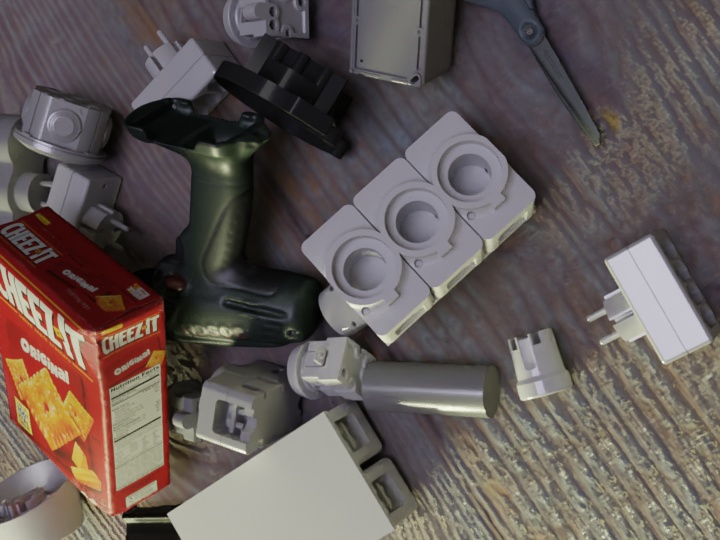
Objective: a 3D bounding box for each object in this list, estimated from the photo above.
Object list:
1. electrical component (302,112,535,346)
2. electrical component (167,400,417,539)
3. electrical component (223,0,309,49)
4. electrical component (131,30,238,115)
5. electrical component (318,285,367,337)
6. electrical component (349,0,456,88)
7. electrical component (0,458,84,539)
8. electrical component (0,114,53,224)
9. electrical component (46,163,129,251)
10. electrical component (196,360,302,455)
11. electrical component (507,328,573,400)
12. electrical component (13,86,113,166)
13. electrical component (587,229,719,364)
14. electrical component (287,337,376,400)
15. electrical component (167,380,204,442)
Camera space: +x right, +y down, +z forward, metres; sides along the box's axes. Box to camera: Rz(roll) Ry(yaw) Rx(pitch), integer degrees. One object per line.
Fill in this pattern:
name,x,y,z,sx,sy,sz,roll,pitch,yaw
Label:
electrical component,0.043,-0.030,0.781,0.150,0.061,0.089,-42,77,-2
electrical component,-0.056,0.199,0.895,0.186,0.060,0.105,-36,81,26
electrical component,-0.075,-0.201,0.852,0.055,0.066,0.048,6,100,45
electrical component,-0.154,-0.165,0.900,0.083,0.047,0.075,-41,79,25
electrical component,0.000,0.000,0.849,0.077,0.043,0.079,-35,82,26
electrical component,0.034,-0.191,0.786,0.062,0.061,0.096,16,122,24
electrical component,-0.308,0.224,1.004,0.099,0.099,0.064,-12,98,27
electrical component,-0.305,-0.071,0.985,0.074,0.052,0.138,8,100,25
electrical component,-0.237,-0.043,0.958,0.076,0.047,0.083,28,108,20
electrical component,-0.091,0.110,0.883,0.056,0.089,0.050,15,103,24
electrical component,0.132,0.070,0.797,0.040,0.040,0.046,-19,83,27
electrical component,-0.257,-0.126,0.939,0.080,0.080,0.051,24,101,21
electrical component,0.197,0.026,0.754,0.076,0.047,0.083,-32,83,26
electrical component,-0.025,0.080,0.867,0.055,0.066,0.048,-5,60,34
electrical component,-0.142,0.121,0.928,0.055,0.066,0.048,6,100,45
